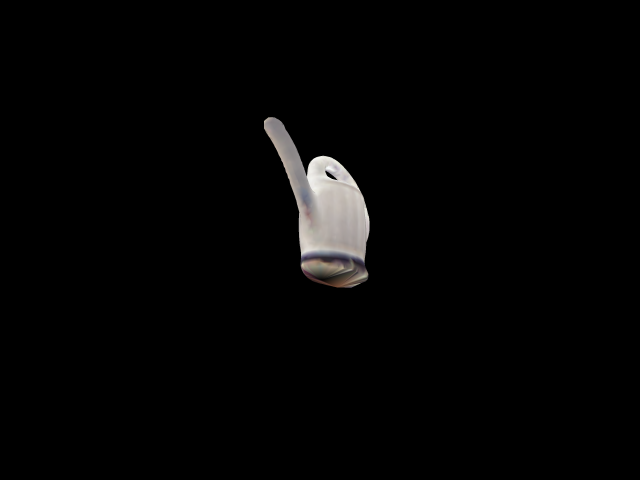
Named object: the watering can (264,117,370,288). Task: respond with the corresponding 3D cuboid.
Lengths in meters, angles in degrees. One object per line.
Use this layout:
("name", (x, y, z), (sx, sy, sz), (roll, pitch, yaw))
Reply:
("watering can", (0.003, -0.043, 0.850), (0.103, 0.228, 0.344), (-11, -21, 27))
